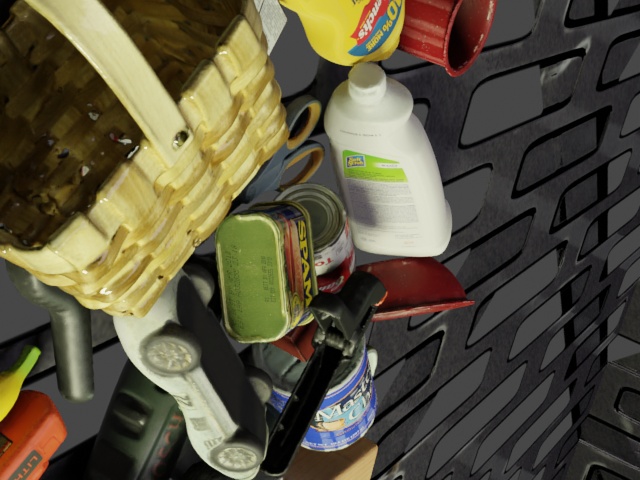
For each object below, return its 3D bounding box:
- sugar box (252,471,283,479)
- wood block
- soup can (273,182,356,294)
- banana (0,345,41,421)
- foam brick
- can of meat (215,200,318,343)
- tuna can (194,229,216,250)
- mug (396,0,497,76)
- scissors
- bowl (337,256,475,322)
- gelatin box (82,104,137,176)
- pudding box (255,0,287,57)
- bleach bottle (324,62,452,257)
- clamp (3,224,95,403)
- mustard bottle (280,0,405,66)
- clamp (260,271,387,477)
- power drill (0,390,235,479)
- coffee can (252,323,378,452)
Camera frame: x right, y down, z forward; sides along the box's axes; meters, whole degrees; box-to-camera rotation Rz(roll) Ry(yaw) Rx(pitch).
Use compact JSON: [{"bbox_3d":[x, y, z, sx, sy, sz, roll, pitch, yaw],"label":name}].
[{"bbox_3d":[-0.066,0.285,0.864,0.093,0.048,0.176,-16,109,-57],"label":"sugar box"},{"bbox_3d":[-0.035,0.265,1.092,0.205,0.091,0.090,-23,132,-55],"label":"wood block"},{"bbox_3d":[-0.006,0.001,0.920,0.068,0.068,0.102,-57,163,-17],"label":"soup can"},{"bbox_3d":[-0.239,0.094,0.612,0.197,0.037,0.069,9,86,-65],"label":"banana"},{"bbox_3d":[-0.035,0.059,0.922,0.051,0.078,0.053,-55,153,-18],"label":"foam brick"},{"bbox_3d":[-0.041,0.023,0.815,0.083,0.057,0.102,-25,110,-75],"label":"can of meat"},{"bbox_3d":[-0.099,-0.034,0.765,0.086,0.034,0.086,-44,148,-38],"label":"tuna can"},{"bbox_3d":[0.097,-0.208,0.932,0.093,0.082,0.117,-54,153,-22],"label":"mug"},{"bbox_3d":[-0.052,-0.059,0.854,0.201,0.016,0.096,-29,139,-53],"label":"scissors"},{"bbox_3d":[0.073,0.051,1.081,0.161,0.162,0.055,3,76,-63],"label":"bowl"},{"bbox_3d":[-0.121,-0.043,0.683,0.073,0.030,0.089,14,73,-65],"label":"gelatin box"},{"bbox_3d":[-0.070,-0.136,0.714,0.113,0.039,0.090,-67,156,-20],"label":"pudding box"},{"bbox_3d":[0.062,-0.071,0.949,0.251,0.102,0.068,73,21,-61],"label":"bleach bottle"},{"bbox_3d":[-0.161,0.029,0.688,0.171,0.039,0.120,58,44,-55],"label":"clamp"},{"bbox_3d":[0.023,-0.191,0.833,0.096,0.058,0.191,-61,155,-6],"label":"mustard bottle"},{"bbox_3d":[0.015,0.074,0.867,0.209,0.036,0.165,-51,162,-55],"label":"clamp"},{"bbox_3d":[-0.158,0.188,0.731,0.184,0.057,0.187,-51,125,-22],"label":"power drill"},{"bbox_3d":[-0.002,0.128,1.011,0.102,0.103,0.140,-54,156,-22],"label":"coffee can"}]
